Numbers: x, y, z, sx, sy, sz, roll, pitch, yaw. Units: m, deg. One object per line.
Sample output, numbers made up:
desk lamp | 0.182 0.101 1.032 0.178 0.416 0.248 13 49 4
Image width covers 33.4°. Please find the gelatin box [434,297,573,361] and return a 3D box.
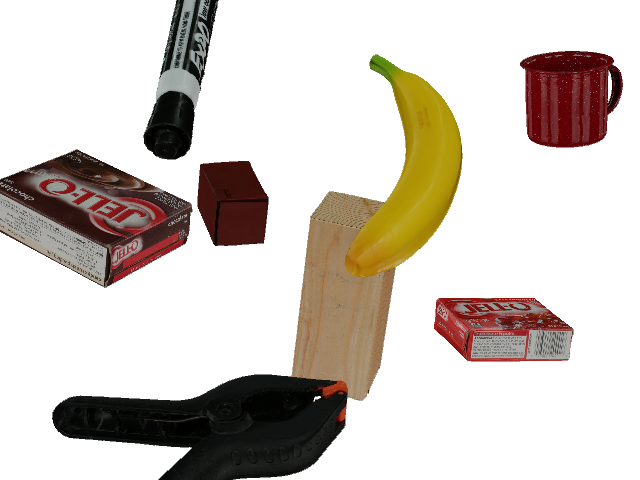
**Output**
gelatin box | 0.143 0.069 0.845 0.089 0.030 0.073 1 16 -14

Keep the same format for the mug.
mug | 0.264 -0.148 1.103 0.117 0.081 0.093 -16 24 -25

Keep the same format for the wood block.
wood block | 0.030 0.062 1.199 0.090 0.206 0.090 12 24 11

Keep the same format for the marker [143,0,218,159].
marker | -0.058 -0.077 0.455 0.020 0.121 0.020 2 -44 1

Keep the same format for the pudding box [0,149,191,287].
pudding box | -0.161 -0.018 0.747 0.114 0.039 0.089 23 29 23

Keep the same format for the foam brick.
foam brick | -0.087 -0.037 1.049 0.053 0.051 0.078 -4 33 -18

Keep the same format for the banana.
banana | 0.058 -0.047 0.700 0.069 0.197 0.037 6 -42 2

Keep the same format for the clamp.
clamp | -0.056 0.116 0.599 0.171 0.039 0.120 -8 35 -19
